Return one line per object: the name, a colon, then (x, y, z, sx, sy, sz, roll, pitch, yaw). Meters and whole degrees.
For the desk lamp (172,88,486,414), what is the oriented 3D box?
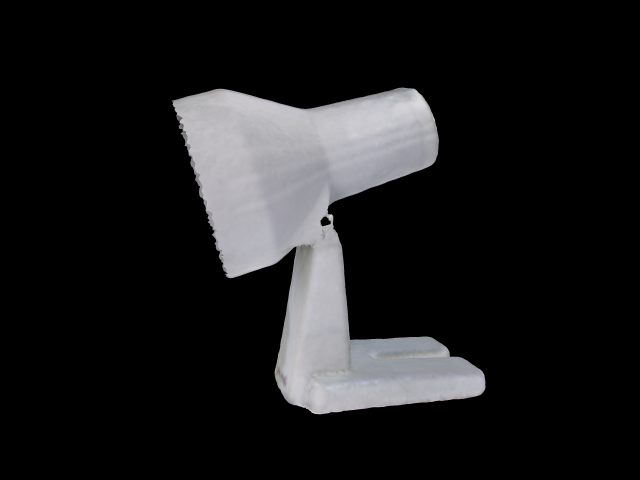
desk lamp: (0.004, 0.001, 0.400, 0.203, 0.213, 0.117, -2, 7, -13)
